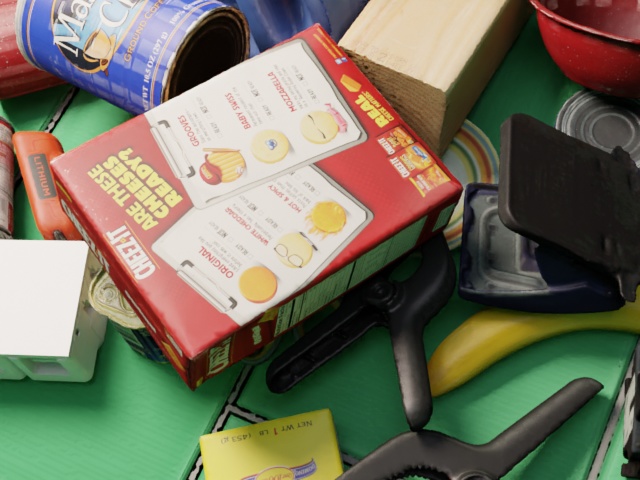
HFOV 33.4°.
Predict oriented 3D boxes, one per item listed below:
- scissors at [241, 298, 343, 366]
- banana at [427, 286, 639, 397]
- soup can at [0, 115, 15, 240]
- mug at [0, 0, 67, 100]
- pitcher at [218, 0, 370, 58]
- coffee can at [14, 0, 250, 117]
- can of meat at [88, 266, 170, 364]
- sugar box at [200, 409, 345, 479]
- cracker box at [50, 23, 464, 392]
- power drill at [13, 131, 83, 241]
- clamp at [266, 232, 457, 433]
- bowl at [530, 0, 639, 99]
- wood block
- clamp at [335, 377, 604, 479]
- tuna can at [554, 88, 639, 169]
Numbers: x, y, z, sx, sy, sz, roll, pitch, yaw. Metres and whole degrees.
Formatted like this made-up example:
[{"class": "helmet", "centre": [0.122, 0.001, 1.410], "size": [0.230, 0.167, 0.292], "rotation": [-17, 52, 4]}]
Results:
[{"class": "scissors", "centre": [-0.005, 0.001, 0.780], "size": [0.096, 0.016, 0.202], "rotation": [20, 83, 7]}, {"class": "banana", "centre": [0.163, 0.062, 0.740], "size": [0.198, 0.037, 0.069], "rotation": [-8, 61, 4]}, {"class": "soup can", "centre": [-0.273, -0.042, 0.832], "size": [0.068, 0.068, 0.102], "rotation": [-9, 64, 3]}, {"class": "mug", "centre": [-0.243, -0.173, 0.870], "size": [0.081, 0.117, 0.093], "rotation": [-15, 29, -6]}, {"class": "pitcher", "centre": [0.013, -0.254, 0.837], "size": [0.149, 0.145, 0.242], "rotation": [-10, 36, 52]}, {"class": "coffee can", "centre": [-0.137, -0.148, 0.785], "size": [0.140, 0.103, 0.102], "rotation": [27, 71, 20]}, {"class": "can of meat", "centre": [-0.110, 0.030, 0.766], "size": [0.057, 0.084, 0.102], "rotation": [26, 70, 18]}, {"class": "sugar box", "centre": [-0.019, 0.206, 0.689], "size": [0.093, 0.048, 0.176], "rotation": [-13, 62, 0]}, {"class": "cracker box", "centre": [-0.041, -0.027, 0.705], "size": [0.213, 0.072, 0.164], "rotation": [-32, 69, -20]}, {"class": "power drill", "centre": [-0.139, -0.076, 0.836], "size": [0.187, 0.057, 0.184], "rotation": [-20, 64, -2]}, {"class": "clamp", "centre": [0.052, 0.052, 0.725], "size": [0.120, 0.039, 0.171], "rotation": [23, 67, 28]}, {"class": "bowl", "centre": [0.231, -0.147, 0.795], "size": [0.162, 0.055, 0.162], "rotation": [5, 29, -3]}, {"class": "wood block", "centre": [0.099, -0.170, 0.815], "size": [0.090, 0.091, 0.206], "rotation": [26, 61, 15]}, {"class": "clamp", "centre": [0.103, 0.175, 0.674], "size": [0.209, 0.036, 0.164], "rotation": [-5, 63, -12]}, {"class": "tuna can", "centre": [0.217, -0.074, 0.800], "size": [0.086, 0.034, 0.086], "rotation": [-3, 64, 6]}]
